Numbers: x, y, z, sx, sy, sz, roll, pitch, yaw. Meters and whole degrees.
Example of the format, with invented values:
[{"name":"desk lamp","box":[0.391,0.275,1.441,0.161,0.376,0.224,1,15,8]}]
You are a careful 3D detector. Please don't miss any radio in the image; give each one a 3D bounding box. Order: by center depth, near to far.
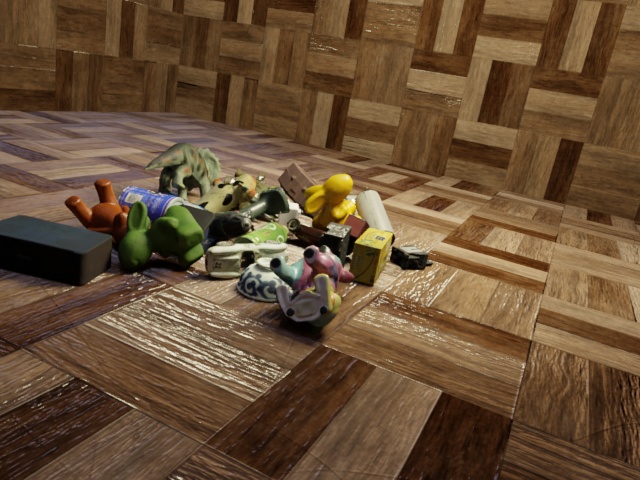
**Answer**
[{"name":"radio","box":[-0.543,0.016,1.071,0.230,0.073,0.131,13,17,6]}]

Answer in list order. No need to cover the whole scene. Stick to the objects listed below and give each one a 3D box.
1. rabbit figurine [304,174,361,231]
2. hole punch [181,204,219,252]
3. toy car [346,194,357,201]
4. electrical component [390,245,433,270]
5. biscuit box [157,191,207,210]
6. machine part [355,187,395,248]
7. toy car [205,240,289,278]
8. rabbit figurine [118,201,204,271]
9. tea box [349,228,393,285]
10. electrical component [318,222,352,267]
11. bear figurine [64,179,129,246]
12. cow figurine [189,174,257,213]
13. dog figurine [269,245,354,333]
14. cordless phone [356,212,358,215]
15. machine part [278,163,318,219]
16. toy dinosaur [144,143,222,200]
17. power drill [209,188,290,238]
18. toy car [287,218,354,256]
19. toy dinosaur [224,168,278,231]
[{"name":"rabbit figurine","box":[0.037,-0.106,1.464,0.162,0.173,0.122,5,41,-4]},{"name":"hole punch","box":[-0.314,-0.010,1.285,0.142,0.092,0.116,18,49,15]},{"name":"toy car","box":[0.103,-0.098,1.741,0.109,0.102,0.162,3,20,-24]},{"name":"electrical component","box":[0.257,0.047,1.456,0.119,0.047,0.075,-1,21,-27]},{"name":"biscuit box","box":[-0.391,-0.078,1.465,0.203,0.062,0.059,22,21,36]},{"name":"machine part","box":[0.150,-0.056,1.493,0.079,0.079,0.243,3,44,-21]},{"name":"toy car","box":[-0.157,0.043,1.193,0.202,0.073,0.056,-2,17,-32]},{"name":"rabbit figurine","box":[-0.351,-0.008,1.138,0.170,0.121,0.159,-26,74,-25]},{"name":"tea box","box":[0.127,0.037,1.330,0.068,0.098,0.169,14,15,15]},{"name":"electrical component","box":[0.034,0.022,1.298,0.058,0.114,0.134,15,20,11]},{"name":"bear figurine","box":[-0.471,-0.047,1.230,0.196,0.131,0.120,20,49,41]},{"name":"cow figurine","box":[-0.261,-0.115,1.496,0.195,0.085,0.127,-39,46,-13]},{"name":"dog figurine","box":[0.003,0.094,1.074,0.108,0.191,0.219,-23,-20,18]},{"name":"cordless phone","box":[0.109,-0.016,1.544,0.147,0.088,0.184,13,36,9]},{"name":"machine part","box":[-0.031,-0.136,1.666,0.201,0.087,0.202,42,5,-24]},{"name":"toy dinosaur","box":[-0.400,-0.219,1.602,0.131,0.192,0.404,0,-13,6]},{"name":"power drill","box":[-0.177,-0.062,1.374,0.207,0.086,0.232,-36,19,-35]},{"name":"toy car","box":[-0.003,-0.004,1.440,0.202,0.053,0.089,18,-9,26]},{"name":"toy dinosaur","box":[-0.208,-0.129,1.667,0.199,0.105,0.471,14,25,0]}]
